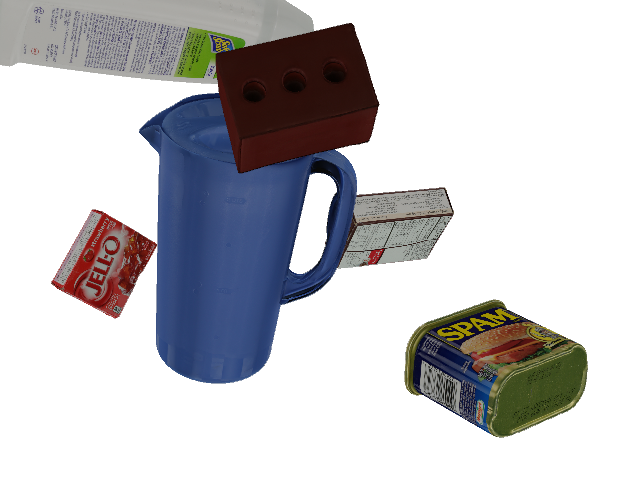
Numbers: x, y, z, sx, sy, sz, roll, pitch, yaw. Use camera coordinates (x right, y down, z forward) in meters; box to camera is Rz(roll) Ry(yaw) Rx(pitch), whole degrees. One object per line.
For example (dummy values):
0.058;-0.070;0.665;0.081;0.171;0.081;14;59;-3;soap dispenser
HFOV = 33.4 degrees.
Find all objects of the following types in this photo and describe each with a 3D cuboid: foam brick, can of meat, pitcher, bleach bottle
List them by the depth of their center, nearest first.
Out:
-0.014;-0.077;0.580;0.078;0.053;0.051;-15;-15;-6;foam brick
0.124;0.089;0.749;0.101;0.057;0.084;-15;27;-35;can of meat
-0.109;-0.154;0.792;0.250;0.068;0.103;9;-28;-14;bleach bottle
-0.073;0.005;0.938;0.144;0.243;0.149;-16;40;-36;pitcher

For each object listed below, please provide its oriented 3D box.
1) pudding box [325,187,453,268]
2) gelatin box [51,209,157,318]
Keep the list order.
0.070;-0.013;1.102;0.113;0.039;0.090;-7;-30;-20;pudding box
-0.219;0.024;1.085;0.073;0.089;0.030;34;-11;-38;gelatin box
